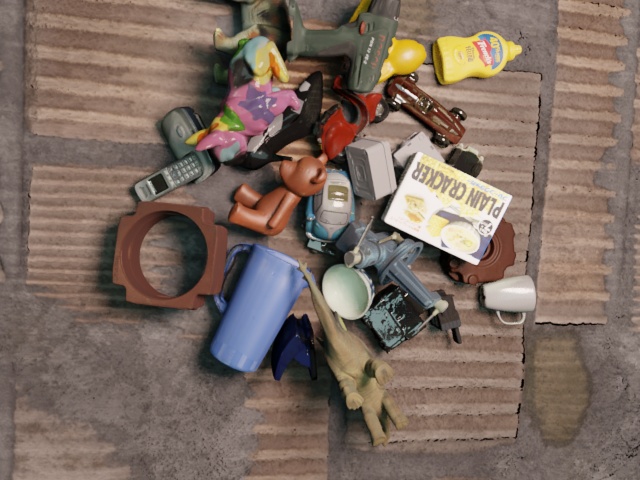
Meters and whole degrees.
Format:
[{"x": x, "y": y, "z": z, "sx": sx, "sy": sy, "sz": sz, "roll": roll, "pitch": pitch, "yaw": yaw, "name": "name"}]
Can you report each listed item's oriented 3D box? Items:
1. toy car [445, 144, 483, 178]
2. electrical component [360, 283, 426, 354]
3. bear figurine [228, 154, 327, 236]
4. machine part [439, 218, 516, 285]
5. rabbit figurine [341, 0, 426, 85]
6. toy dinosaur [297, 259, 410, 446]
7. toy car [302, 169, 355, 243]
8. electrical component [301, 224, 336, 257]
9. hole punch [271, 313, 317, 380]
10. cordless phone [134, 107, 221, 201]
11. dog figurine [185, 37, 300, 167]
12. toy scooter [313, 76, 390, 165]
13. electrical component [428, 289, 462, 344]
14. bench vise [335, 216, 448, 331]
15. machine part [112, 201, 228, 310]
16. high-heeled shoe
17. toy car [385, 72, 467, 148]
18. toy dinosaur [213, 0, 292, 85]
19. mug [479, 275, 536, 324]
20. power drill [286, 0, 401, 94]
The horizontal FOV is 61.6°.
[{"x": 0.284, "y": -0.116, "z": 1.173, "sx": 0.073, "sy": 0.056, "sz": 0.201, "roll": 31, "pitch": 87, "yaw": -3, "name": "toy car"}, {"x": 0.163, "y": 0.162, "z": 1.167, "sx": 0.134, "sy": 0.058, "sz": 0.115, "roll": -38, "pitch": 100, "yaw": -5, "name": "electrical component"}, {"x": -0.077, "y": -0.101, "z": 1.056, "sx": 0.132, "sy": 0.120, "sz": 0.195, "roll": 28, "pitch": 123, "yaw": -18, "name": "bear figurine"}, {"x": 0.349, "y": 0.014, "z": 1.189, "sx": 0.179, "sy": 0.056, "sz": 0.179, "roll": 0, "pitch": 92, "yaw": -10, "name": "machine part"}, {"x": 0.130, "y": -0.393, "z": 1.098, "sx": 0.173, "sy": 0.122, "sz": 0.162, "roll": 28, "pitch": 94, "yaw": -6, "name": "rabbit figurine"}, {"x": 0.061, "y": 0.245, "z": 1.067, "sx": 0.105, "sy": 0.199, "sz": 0.470, "roll": -27, "pitch": 121, "yaw": -11, "name": "toy dinosaur"}, {"x": 0.028, "y": -0.077, "z": 1.098, "sx": 0.109, "sy": 0.103, "sz": 0.161, "roll": 8, "pitch": 80, "yaw": -13, "name": "toy car"}, {"x": -0.002, "y": -0.003, "z": 1.149, "sx": 0.094, "sy": 0.021, "sz": 0.063, "roll": 22, "pitch": 90, "yaw": -10, "name": "electrical component"}, {"x": -0.056, "y": 0.218, "z": 1.101, "sx": 0.092, "sy": 0.142, "sz": 0.115, "roll": -2, "pitch": 105, "yaw": -5, "name": "hole punch"}, {"x": -0.300, "y": -0.165, "z": 1.068, "sx": 0.184, "sy": 0.089, "sz": 0.146, "roll": -27, "pitch": 97, "yaw": 5, "name": "cordless phone"}, {"x": -0.156, "y": -0.244, "z": 0.983, "sx": 0.219, "sy": 0.109, "sz": 0.191, "roll": -35, "pitch": 124, "yaw": -15, "name": "dog figurine"}, {"x": 0.048, "y": -0.255, "z": 1.108, "sx": 0.184, "sy": 0.075, "sz": 0.135, "roll": -48, "pitch": 116, "yaw": -5, "name": "toy scooter"}, {"x": 0.273, "y": 0.172, "z": 1.177, "sx": 0.048, "sy": 0.075, "sz": 0.119, "roll": -13, "pitch": 98, "yaw": -8, "name": "electrical component"}, {"x": 0.152, "y": 0.056, "z": 1.065, "sx": 0.241, "sy": 0.223, "sz": 0.129, "roll": 47, "pitch": 108, "yaw": 20, "name": "bench vise"}, {"x": -0.289, "y": 0.030, "z": 1.050, "sx": 0.201, "sy": 0.087, "sz": 0.201, "roll": 5, "pitch": 88, "yaw": 6, "name": "machine part"}, {"x": -0.088, "y": -0.251, "z": 1.116, "sx": 0.145, "sy": 0.086, "sz": 0.248, "roll": 12, "pitch": 68, "yaw": 23, "name": "high-heeled shoe"}, {"x": 0.231, "y": -0.281, "z": 1.158, "sx": 0.202, "sy": 0.053, "sz": 0.089, "roll": 35, "pitch": 84, "yaw": -8, "name": "toy car"}, {"x": -0.118, "y": -0.422, "z": 1.068, "sx": 0.192, "sy": 0.131, "sz": 0.404, "roll": -2, "pitch": 99, "yaw": -9, "name": "toy dinosaur"}, {"x": 0.414, "y": 0.133, "z": 1.199, "sx": 0.107, "sy": 0.081, "sz": 0.109, "roll": -1, "pitch": 99, "yaw": 2, "name": "mug"}, {"x": 0.042, "y": -0.403, "z": 1.014, "sx": 0.207, "sy": 0.086, "sz": 0.231, "roll": 5, "pitch": 113, "yaw": -5, "name": "power drill"}]
